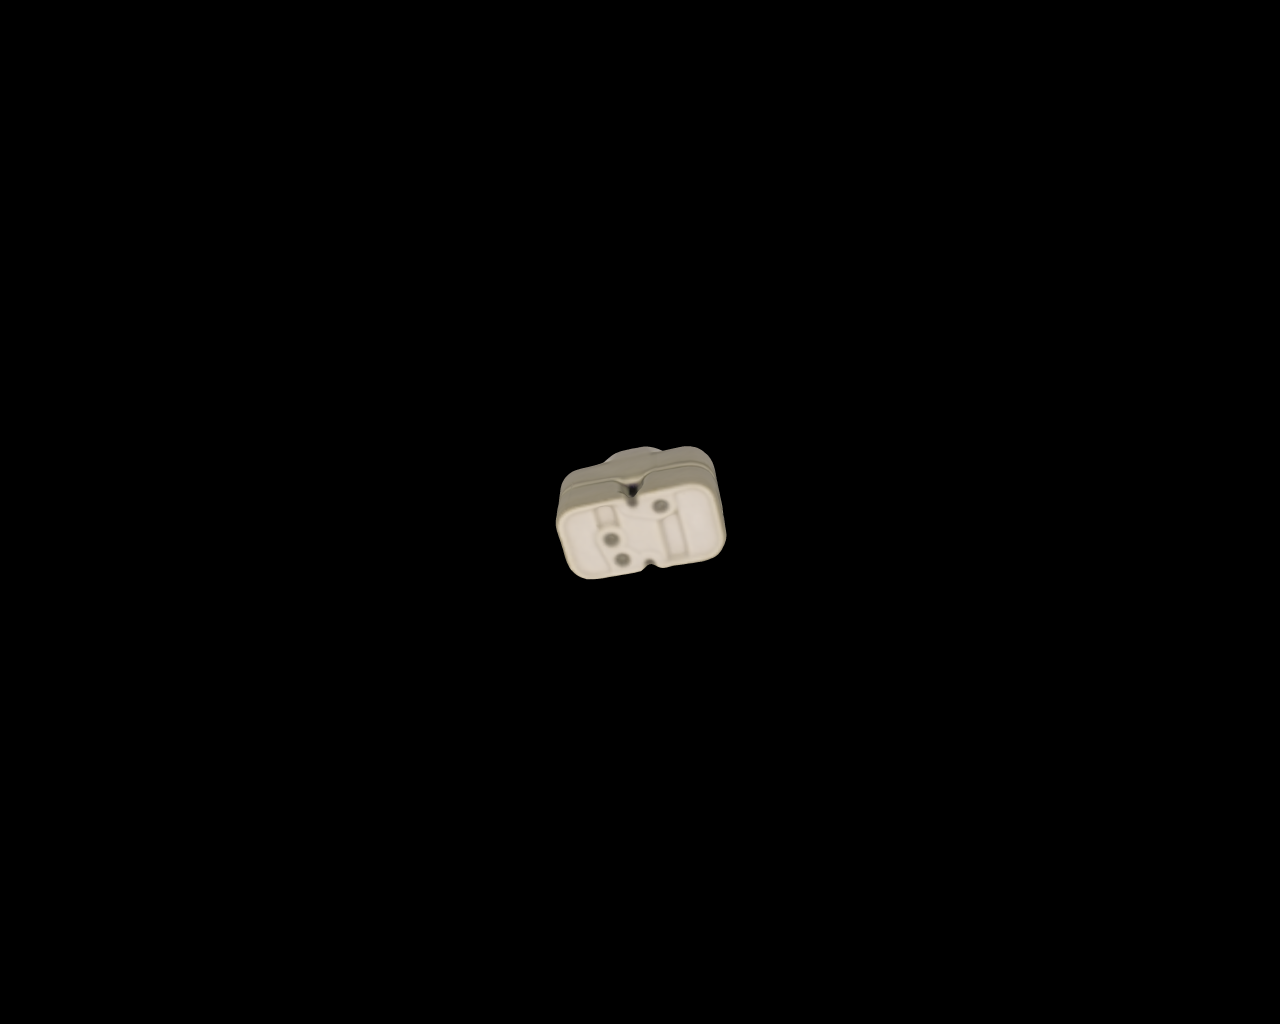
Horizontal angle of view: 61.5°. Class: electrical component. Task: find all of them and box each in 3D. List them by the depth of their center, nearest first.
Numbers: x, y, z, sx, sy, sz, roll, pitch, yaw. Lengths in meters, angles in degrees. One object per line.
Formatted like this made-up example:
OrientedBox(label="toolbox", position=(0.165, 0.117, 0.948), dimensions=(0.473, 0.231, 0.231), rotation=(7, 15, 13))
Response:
OrientedBox(label="electrical component", position=(0.001, -0.003, 0.650), dimensions=(0.095, 0.053, 0.059), rotation=(-11, 30, 7))
